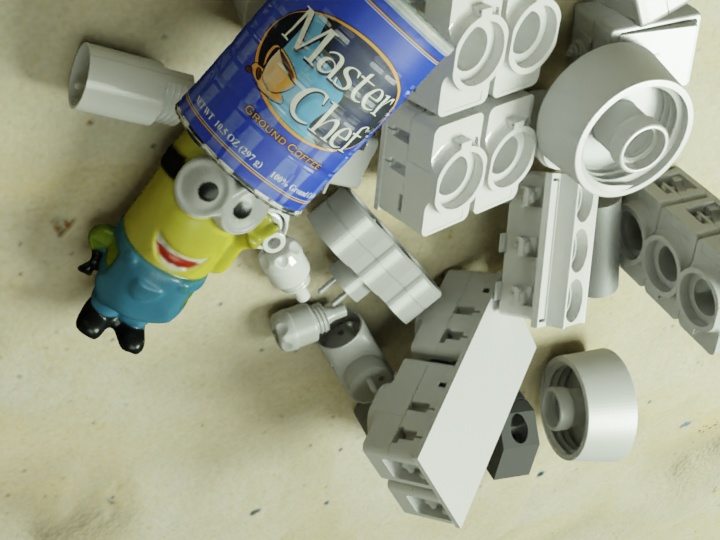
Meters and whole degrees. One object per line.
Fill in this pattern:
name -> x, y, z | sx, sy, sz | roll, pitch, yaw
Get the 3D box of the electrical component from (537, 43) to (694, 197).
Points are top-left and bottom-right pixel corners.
electrical component -> 0.191, -0.103, 0.784 | 0.108, 0.060, 0.108 | -14, 133, -16

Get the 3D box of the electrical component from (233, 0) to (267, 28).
electrical component -> -0.042, -0.175, 0.705 | 0.080, 0.051, 0.080 | -13, 128, -17

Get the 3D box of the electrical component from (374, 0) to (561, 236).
electrical component -> 0.077, -0.126, 0.771 | 0.105, 0.060, 0.186 | -24, 134, -35

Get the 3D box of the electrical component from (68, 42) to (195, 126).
electrical component -> -0.144, -0.117, 0.704 | 0.081, 0.043, 0.043 | 10, 119, -31

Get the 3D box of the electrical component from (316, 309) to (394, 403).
electrical component -> 0.002, 0.083, 0.899 | 0.043, 0.079, 0.077 | -31, 131, -2

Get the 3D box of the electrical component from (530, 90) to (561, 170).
electrical component -> 0.148, -0.110, 0.842 | 0.045, 0.055, 0.045 | -13, 129, -17

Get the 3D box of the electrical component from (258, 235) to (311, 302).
electrical component -> -0.055, 0.002, 0.841 | 0.035, 0.035, 0.061 | -29, 134, -3

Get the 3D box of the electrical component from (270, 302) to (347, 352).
electrical component -> -0.041, 0.042, 0.878 | 0.061, 0.035, 0.035 | -20, 130, -14

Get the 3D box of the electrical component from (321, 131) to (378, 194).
electrical component -> -0.025, -0.090, 0.783 | 0.064, 0.042, 0.081 | 8, 120, -34

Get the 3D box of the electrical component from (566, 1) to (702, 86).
electrical component -> 0.205, -0.169, 0.821 | 0.096, 0.061, 0.061 | -14, 129, -16

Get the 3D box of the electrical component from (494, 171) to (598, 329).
electrical component -> 0.152, -0.019, 0.875 | 0.079, 0.063, 0.121 | -7, 104, -56

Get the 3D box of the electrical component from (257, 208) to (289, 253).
electrical component -> -0.072, -0.036, 0.786 | 0.048, 0.062, 0.048 | -13, 128, -17

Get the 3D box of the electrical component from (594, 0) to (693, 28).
electrical component -> 0.195, -0.217, 0.758 | 0.061, 0.096, 0.061 | -30, 131, -2

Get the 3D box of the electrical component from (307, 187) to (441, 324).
electrical component -> 0.000, 0.000, 0.854 | 0.074, 0.052, 0.138 | -40, 131, 6

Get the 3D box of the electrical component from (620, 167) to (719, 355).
electrical component -> 0.282, -0.010, 0.917 | 0.062, 0.150, 0.089 | -13, 128, -19

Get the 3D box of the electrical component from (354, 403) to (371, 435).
electrical component -> 0.050, 0.144, 0.969 | 0.083, 0.075, 0.047 | 24, 111, -36

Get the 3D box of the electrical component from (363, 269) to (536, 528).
electrical component -> 0.076, 0.102, 0.899 | 0.186, 0.060, 0.105 | -61, 140, -31

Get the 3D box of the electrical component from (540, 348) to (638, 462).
electrical component -> 0.208, 0.129, 1.017 | 0.060, 0.108, 0.108 | -2, 125, -17
